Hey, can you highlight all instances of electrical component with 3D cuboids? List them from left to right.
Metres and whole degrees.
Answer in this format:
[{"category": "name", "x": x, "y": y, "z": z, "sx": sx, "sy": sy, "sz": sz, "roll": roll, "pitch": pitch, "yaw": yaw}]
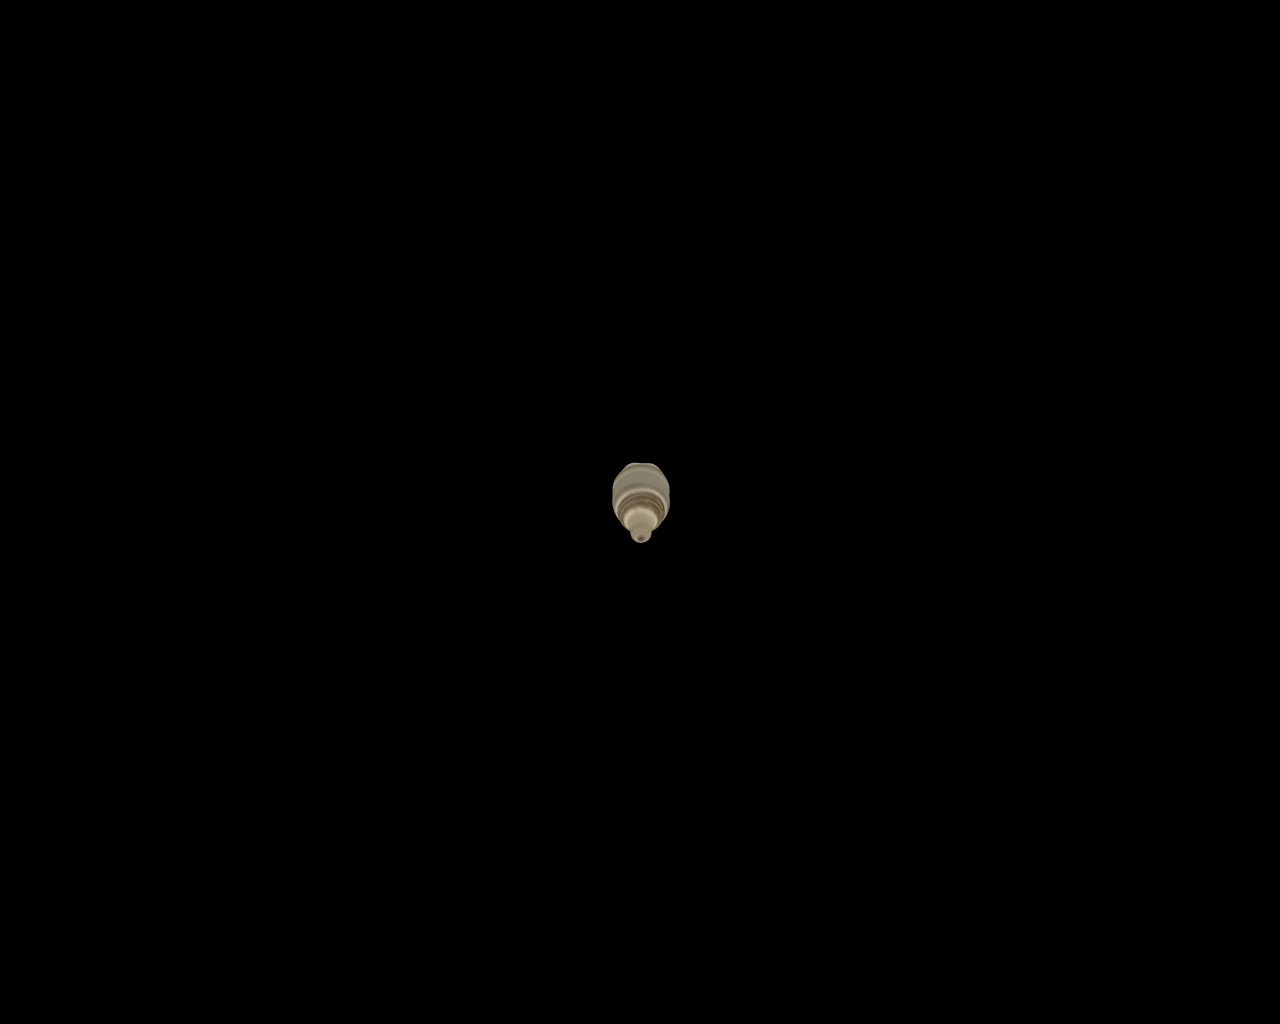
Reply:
[{"category": "electrical component", "x": 0.001, "y": -0.003, "z": 0.650, "sx": 0.035, "sy": 0.035, "sz": 0.061, "roll": 0, "pitch": 37, "yaw": 0}]
